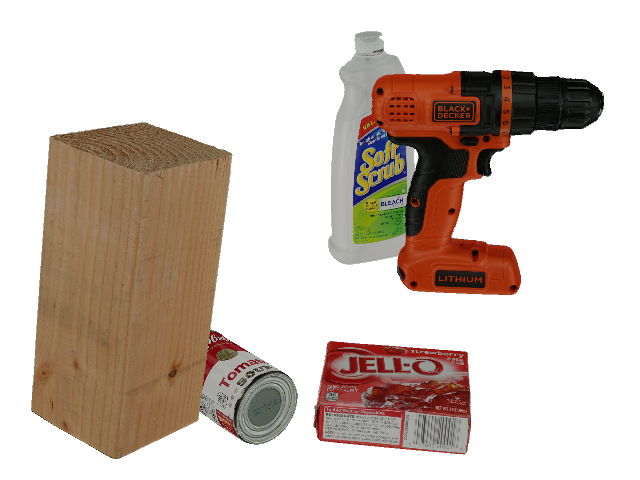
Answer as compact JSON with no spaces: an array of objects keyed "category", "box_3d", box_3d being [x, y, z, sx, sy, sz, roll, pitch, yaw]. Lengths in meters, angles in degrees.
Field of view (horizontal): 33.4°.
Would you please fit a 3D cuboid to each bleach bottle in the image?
[{"category":"bleach bottle","box_3d":[0.052,-0.103,1.182,0.102,0.251,0.068,-10,24,-12]}]

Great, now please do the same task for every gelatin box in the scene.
[{"category":"gelatin box","box_3d":[0.044,0.091,0.636,0.089,0.030,0.073,5,24,4]}]

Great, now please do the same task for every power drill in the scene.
[{"category":"power drill","box_3d":[0.134,-0.049,0.884,0.184,0.188,0.057,2,23,7]}]

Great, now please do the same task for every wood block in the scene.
[{"category":"wood block","box_3d":[-0.133,0.032,0.743,0.090,0.206,0.090,21,23,31]}]

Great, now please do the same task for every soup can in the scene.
[{"category":"soup can","box_3d":[-0.077,0.127,0.928,0.068,0.068,0.102,0,16,-42]}]
